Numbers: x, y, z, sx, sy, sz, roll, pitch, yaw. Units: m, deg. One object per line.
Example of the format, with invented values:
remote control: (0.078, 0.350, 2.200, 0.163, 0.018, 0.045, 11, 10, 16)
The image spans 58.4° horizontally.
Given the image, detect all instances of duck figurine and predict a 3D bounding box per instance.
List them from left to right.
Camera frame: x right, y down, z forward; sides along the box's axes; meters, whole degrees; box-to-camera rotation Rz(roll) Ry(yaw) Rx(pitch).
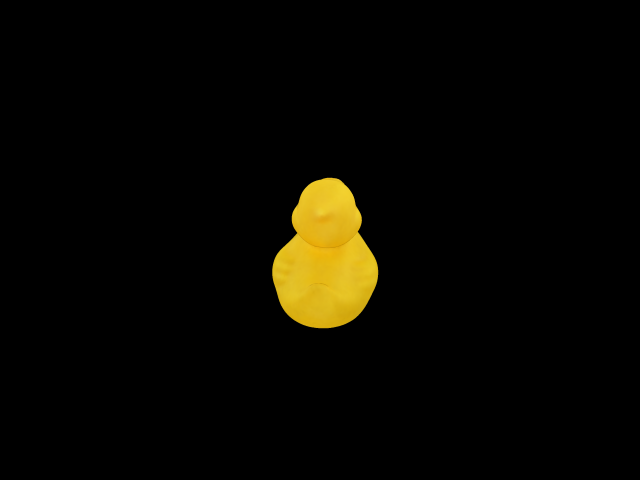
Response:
duck figurine: (0.004, 0.001, 0.400, 0.077, 0.086, 0.104, 4, 43, 5)
